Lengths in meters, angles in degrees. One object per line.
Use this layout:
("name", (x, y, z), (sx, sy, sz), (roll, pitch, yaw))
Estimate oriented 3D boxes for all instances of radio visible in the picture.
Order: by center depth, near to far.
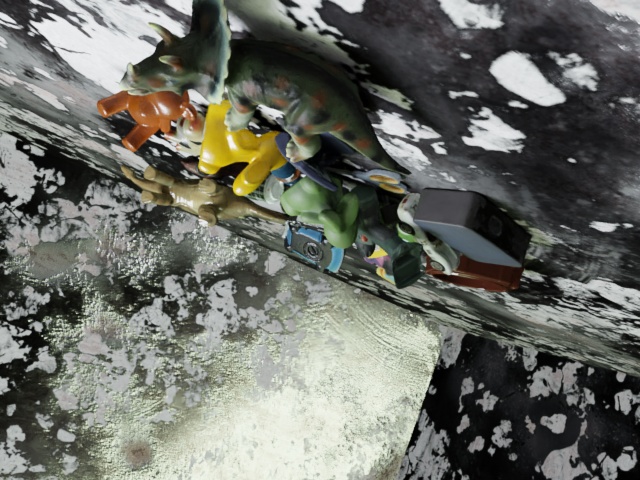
("radio", (0.300, -0.021, 1.043), (0.229, 0.073, 0.131), (26, 169, -37))

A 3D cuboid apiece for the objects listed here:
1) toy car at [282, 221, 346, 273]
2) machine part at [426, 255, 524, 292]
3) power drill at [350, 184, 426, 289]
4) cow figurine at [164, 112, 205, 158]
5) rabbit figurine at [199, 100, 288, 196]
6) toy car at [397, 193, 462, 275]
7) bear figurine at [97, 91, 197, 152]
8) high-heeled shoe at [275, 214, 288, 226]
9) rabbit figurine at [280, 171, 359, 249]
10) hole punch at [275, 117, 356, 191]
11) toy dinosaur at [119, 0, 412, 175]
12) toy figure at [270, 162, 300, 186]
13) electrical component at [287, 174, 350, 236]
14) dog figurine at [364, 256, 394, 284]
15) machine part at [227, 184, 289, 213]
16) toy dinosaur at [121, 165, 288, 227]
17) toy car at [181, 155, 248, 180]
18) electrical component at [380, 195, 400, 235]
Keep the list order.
("toy car", (-0.003, -0.004, 1.251), (0.162, 0.103, 0.109), (26, 131, 16))
("machine part", (0.363, 0.063, 1.282), (0.201, 0.087, 0.201), (14, 170, 0))
("power drill", (0.132, 0.006, 1.121), (0.207, 0.086, 0.231), (57, 168, 43))
("cow figurine", (-0.251, -0.217, 1.122), (0.127, 0.085, 0.195), (20, 175, -2))
("rabbit figurine", (-0.132, -0.170, 0.995), (0.173, 0.162, 0.122), (6, 164, -20))
("toy car", (0.232, -0.011, 1.114), (0.201, 0.073, 0.056), (47, 152, -22))
("bear figurine", (-0.316, -0.241, 0.994), (0.196, 0.132, 0.120), (19, 146, 58))
("high-heeled shoe", (-0.129, -0.079, 1.613), (0.145, 0.086, 0.248), (-1, 174, 37))
("rabbit figurine", (0.024, -0.061, 1.067), (0.170, 0.121, 0.159), (52, 164, -7))
("hole punch", (-0.016, -0.151, 0.956), (0.116, 0.092, 0.142), (18, 175, 44))
("toy dinosaur", (-0.037, -0.190, 0.695), (0.405, 0.131, 0.192), (16, 173, -7))
("toy figure", (-0.072, -0.154, 1.174), (0.064, 0.057, 0.154), (25, 177, 11))
("electrical component", (0.004, -0.081, 1.169), (0.115, 0.134, 0.058), (18, 171, 12))
("dog figurine", (0.162, 0.015, 1.430), (0.192, 0.108, 0.219), (46, 179, 28))
("machine part", (-0.151, -0.126, 1.466), (0.244, 0.079, 0.079), (15, 170, 29))
("toy dinosaur", (-0.251, -0.094, 1.278), (0.472, 0.105, 0.198), (20, -172, 6))
("toy car", (-0.227, -0.167, 1.271), (0.202, 0.053, 0.089), (-3, -161, -36))
("electrical component", (0.167, -0.057, 1.163), (0.063, 0.094, 0.021), (-16, 169, -3))
